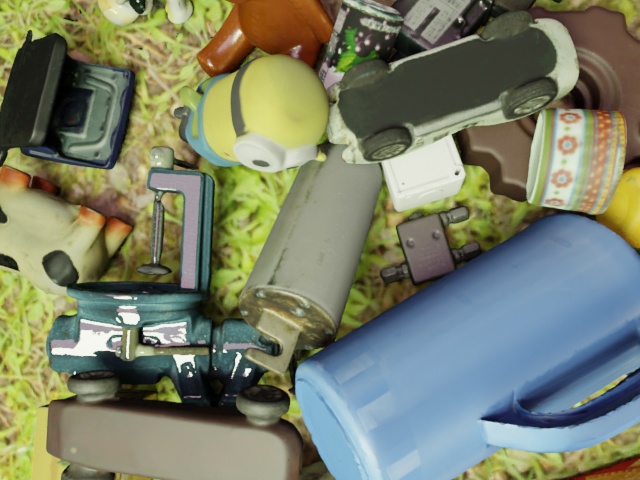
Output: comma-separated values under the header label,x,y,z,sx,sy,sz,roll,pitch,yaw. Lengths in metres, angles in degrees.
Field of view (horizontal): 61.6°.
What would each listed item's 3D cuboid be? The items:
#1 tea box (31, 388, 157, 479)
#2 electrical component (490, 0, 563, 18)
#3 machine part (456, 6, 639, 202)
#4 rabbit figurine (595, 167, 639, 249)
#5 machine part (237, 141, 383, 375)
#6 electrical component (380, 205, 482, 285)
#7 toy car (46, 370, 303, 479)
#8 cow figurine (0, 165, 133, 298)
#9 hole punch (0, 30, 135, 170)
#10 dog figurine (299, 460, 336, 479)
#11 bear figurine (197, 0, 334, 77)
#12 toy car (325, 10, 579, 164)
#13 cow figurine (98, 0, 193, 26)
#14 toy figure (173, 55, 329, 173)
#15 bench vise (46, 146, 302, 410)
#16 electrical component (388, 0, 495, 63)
label,x,y,z,sx,sy,sz,roll,pitch,yaw
tea box,-0.201,0.226,0.480,0.068,0.098,0.169,1,84,8
electrical component,0.178,-0.245,0.489,0.102,0.045,0.078,40,91,10
machine part,0.206,-0.117,0.469,0.179,0.056,0.179,-1,84,9
rabbit figurine,0.320,-0.054,0.391,0.162,0.122,0.173,-1,117,-28
machine part,-0.001,-0.001,0.438,0.079,0.079,0.243,12,49,9
electrical component,0.096,0.006,0.492,0.094,0.021,0.063,-19,82,7
toy car,-0.110,0.149,0.404,0.202,0.053,0.089,2,92,13
cow figurine,-0.301,-0.003,0.525,0.195,0.085,0.127,24,83,9
hole punch,-0.255,-0.132,0.535,0.116,0.092,0.142,10,89,39
dog figurine,-0.031,0.232,0.422,0.191,0.172,0.121,-14,73,0
bear figurine,-0.052,-0.201,0.445,0.120,0.196,0.132,30,91,7
toy car,0.101,-0.119,0.430,0.202,0.056,0.073,-17,82,6
cow figurine,-0.148,-0.260,0.514,0.167,0.098,0.068,-20,88,6
toy figure,-0.064,-0.105,0.451,0.082,0.180,0.089,-23,115,-27
bench vise,-0.121,0.039,0.476,0.224,0.129,0.240,2,89,4
electrical component,0.093,-0.187,0.497,0.075,0.047,0.119,44,91,11
